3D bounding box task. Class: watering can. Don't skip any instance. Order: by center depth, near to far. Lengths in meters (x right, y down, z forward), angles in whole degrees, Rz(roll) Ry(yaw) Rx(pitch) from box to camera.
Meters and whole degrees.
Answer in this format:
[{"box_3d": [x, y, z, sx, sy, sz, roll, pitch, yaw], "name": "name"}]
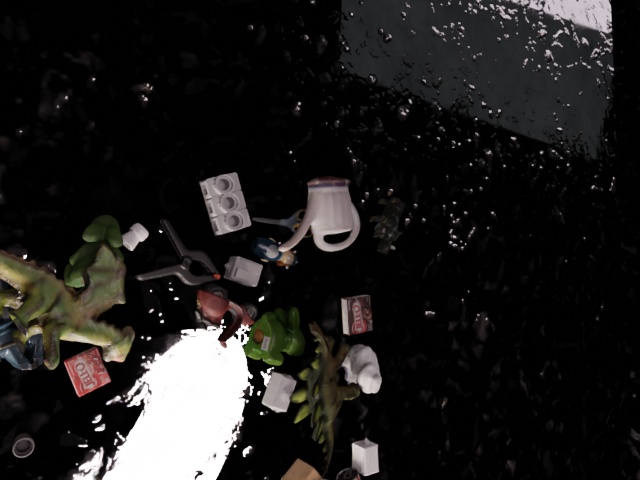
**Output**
[{"box_3d": [0.005, -0.075, 1.499, 0.349, 0.103, 0.224, -6, 90, -49], "name": "watering can"}]

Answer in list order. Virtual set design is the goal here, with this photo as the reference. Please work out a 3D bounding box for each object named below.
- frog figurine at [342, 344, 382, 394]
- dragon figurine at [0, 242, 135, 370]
[{"box_3d": [0.140, 0.380, 1.517, 0.123, 0.159, 0.138, -4, 89, -33], "name": "frog figurine"}, {"box_3d": [-0.515, 0.096, 1.041, 0.247, 0.121, 0.406, -37, 110, -40], "name": "dragon figurine"}]
